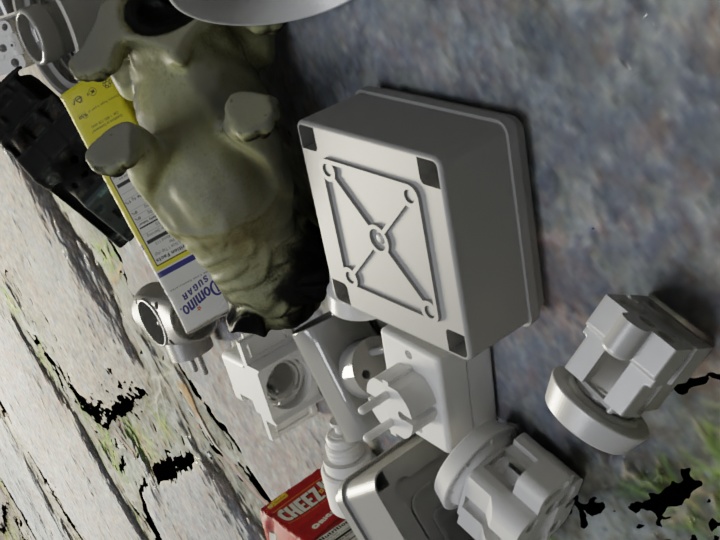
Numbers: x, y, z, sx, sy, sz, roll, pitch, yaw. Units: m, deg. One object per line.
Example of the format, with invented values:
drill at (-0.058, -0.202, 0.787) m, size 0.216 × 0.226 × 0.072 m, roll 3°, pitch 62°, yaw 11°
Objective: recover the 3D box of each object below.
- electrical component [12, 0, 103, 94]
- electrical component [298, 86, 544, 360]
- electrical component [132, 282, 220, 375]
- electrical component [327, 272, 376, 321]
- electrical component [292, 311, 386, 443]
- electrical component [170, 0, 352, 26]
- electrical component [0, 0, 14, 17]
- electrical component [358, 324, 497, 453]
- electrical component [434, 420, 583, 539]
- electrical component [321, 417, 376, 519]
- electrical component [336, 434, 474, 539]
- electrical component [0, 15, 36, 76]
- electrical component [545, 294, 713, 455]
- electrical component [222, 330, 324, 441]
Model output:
electrical component at (-0.207, -0.174, 0.763) m, size 0.108 × 0.060 × 0.108 m, roll 37°, pitch 143°, yaw 35°
electrical component at (0.030, -0.026, 0.530) m, size 0.109 × 0.056 × 0.108 m, roll 23°, pitch 133°, yaw 47°
electrical component at (-0.144, 0.049, 0.871) m, size 0.077 × 0.044 × 0.079 m, roll 5°, pitch 119°, yaw 56°
electrical component at (0.000, 0.000, 0.616) m, size 0.040 × 0.040 × 0.046 m, roll 27°, pitch 131°, yaw 44°
electrical component at (0.002, 0.061, 0.658) m, size 0.079 × 0.044 × 0.077 m, roll -21°, pitch 97°, yaw 60°
electrical component at (-0.046, -0.152, 0.502) m, size 0.099 × 0.099 × 0.064 m, roll -22°, pitch 89°, yaw 60°
electrical component at (-0.294, -0.231, 0.852) m, size 0.078 × 0.058 × 0.057 m, roll 12°, pitch 128°, yaw 53°
electrical component at (0.030, 0.066, 0.587) m, size 0.047 × 0.077 × 0.065 m, roll 26°, pitch 136°, yaw 45°
electrical component at (0.078, 0.119, 0.579) m, size 0.057 × 0.058 × 0.078 m, roll 40°, pitch 145°, yaw 28°
electrical component at (-0.007, 0.135, 0.739) m, size 0.040 × 0.040 × 0.078 m, roll 22°, pitch 132°, yaw 48°
electrical component at (0.047, 0.156, 0.636) m, size 0.113 × 0.078 × 0.057 m, roll 59°, pitch 148°, yaw 3°
electrical component at (-0.274, -0.178, 0.845) m, size 0.081 × 0.063 × 0.042 m, roll -13°, pitch 108°, yaw 17°
electrical component at (0.111, 0.044, 0.454) m, size 0.048 × 0.066 × 0.055 m, roll 43°, pitch 112°, yaw 29°
electrical component at (-0.065, 0.075, 0.777) m, size 0.064 × 0.042 × 0.081 m, roll 17°, pitch 128°, yaw 55°
